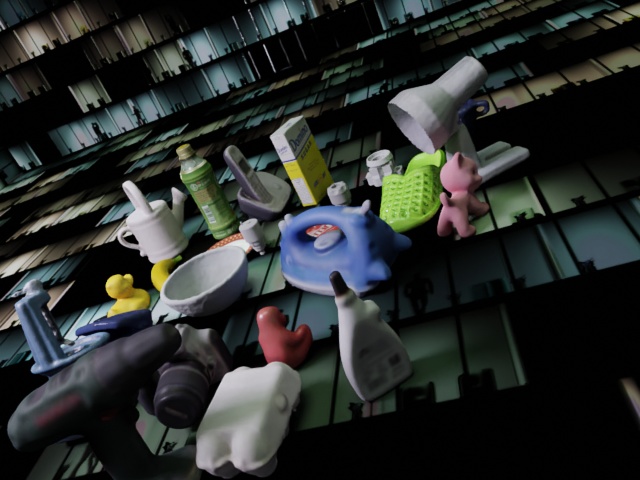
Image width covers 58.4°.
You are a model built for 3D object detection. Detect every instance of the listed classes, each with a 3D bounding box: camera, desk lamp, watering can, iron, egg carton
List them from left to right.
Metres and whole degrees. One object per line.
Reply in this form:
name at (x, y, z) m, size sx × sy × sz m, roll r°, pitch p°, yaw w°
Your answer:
watering can at (-0.385, -0.056, 1.314) m, size 0.100 × 0.194 × 0.173 m, roll 1°, pitch 36°, yaw 41°
camera at (-0.208, 0.194, 0.804) m, size 0.143 × 0.101 × 0.136 m, roll -21°, pitch 26°, yaw 8°
egg carton at (-0.082, 0.215, 0.693) m, size 0.107 × 0.069 × 0.150 m, roll -13°, pitch 28°, yaw 22°
iron at (0.009, 0.003, 0.930) m, size 0.257 × 0.142 × 0.119 m, roll -2°, pitch 34°, yaw 37°
desk lamp at (0.246, -0.206, 1.037) m, size 0.203 × 0.214 × 0.117 m, roll -29°, pitch 26°, yaw -8°

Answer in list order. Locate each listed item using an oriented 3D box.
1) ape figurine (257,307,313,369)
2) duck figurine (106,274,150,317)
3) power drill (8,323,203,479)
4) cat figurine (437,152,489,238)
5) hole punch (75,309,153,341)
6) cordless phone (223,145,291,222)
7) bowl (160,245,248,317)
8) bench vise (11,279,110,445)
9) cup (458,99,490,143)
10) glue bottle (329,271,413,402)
ape figurine at (-0.057, 0.132, 0.802) m, size 0.077 × 0.092 × 0.076 m, roll -3°, pitch 33°, yaw 37°
duck figurine at (-0.391, 0.112, 1.129) m, size 0.077 × 0.086 × 0.104 m, roll -12°, pitch 28°, yaw 23°
power drill at (-0.223, 0.211, 0.661) m, size 0.229 × 0.209 × 0.075 m, roll -22°, pitch 26°, yaw 5°
cat figurine at (0.225, -0.083, 0.936) m, size 0.067 × 0.118 × 0.128 m, roll -2°, pitch 34°, yaw 38°
hole punch at (-0.357, 0.157, 1.010) m, size 0.108 × 0.091 × 0.101 m, roll -14°, pitch 28°, yaw 21°
cordless phone at (-0.145, -0.143, 1.284) m, size 0.094 × 0.185 × 0.147 m, roll -15°, pitch 28°, yaw 18°
bowl at (-0.194, 0.085, 1.026) m, size 0.167 × 0.075 × 0.167 m, roll -19°, pitch 26°, yaw 10°
bench vise at (-0.385, 0.175, 0.853) m, size 0.121 × 0.220 × 0.207 m, roll -26°, pitch 26°, yaw -3°
cup at (0.299, -0.237, 1.187) m, size 0.117 × 0.095 × 0.092 m, roll -12°, pitch 29°, yaw 25°
glue bottle at (0.048, 0.106, 0.668) m, size 0.078 × 0.173 × 0.037 m, roll -29°, pitch 27°, yaw -9°
